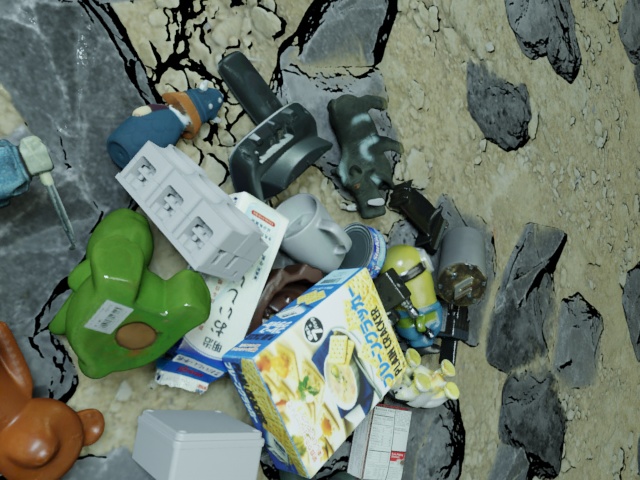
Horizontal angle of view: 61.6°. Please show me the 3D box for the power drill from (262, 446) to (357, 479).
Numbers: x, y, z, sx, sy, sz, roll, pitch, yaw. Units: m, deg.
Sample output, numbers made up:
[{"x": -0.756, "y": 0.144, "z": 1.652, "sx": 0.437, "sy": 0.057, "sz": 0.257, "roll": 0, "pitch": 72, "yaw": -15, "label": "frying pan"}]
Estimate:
[{"x": -0.046, "y": 0.335, "z": 0.687, "sx": 0.232, "sy": 0.086, "sz": 0.207, "roll": -20, "pitch": 95, "yaw": -38, "label": "power drill"}]

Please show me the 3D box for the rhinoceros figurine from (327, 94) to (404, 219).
[{"x": 0.066, "y": -0.127, "z": 0.813, "sx": 0.112, "sy": 0.073, "sz": 0.190, "roll": -22, "pitch": 100, "yaw": -39, "label": "rhinoceros figurine"}]

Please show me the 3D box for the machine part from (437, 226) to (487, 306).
[{"x": 0.235, "y": 0.039, "z": 0.888, "sx": 0.079, "sy": 0.079, "sz": 0.243, "roll": 66, "pitch": 22, "yaw": -15, "label": "machine part"}]

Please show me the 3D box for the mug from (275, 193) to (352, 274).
[{"x": -0.002, "y": -0.002, "z": 0.734, "sx": 0.107, "sy": 0.110, "sz": 0.081, "roll": 50, "pitch": 53, "yaw": -41, "label": "mug"}]

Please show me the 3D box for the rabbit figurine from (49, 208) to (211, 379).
[{"x": -0.198, "y": 0.047, "z": 0.551, "sx": 0.121, "sy": 0.170, "sz": 0.159, "roll": 21, "pitch": 117, "yaw": -34, "label": "rabbit figurine"}]

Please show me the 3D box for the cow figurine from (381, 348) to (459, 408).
[{"x": 0.129, "y": 0.220, "z": 0.838, "sx": 0.167, "sy": 0.098, "sz": 0.068, "roll": 21, "pitch": 43, "yaw": -29, "label": "cow figurine"}]

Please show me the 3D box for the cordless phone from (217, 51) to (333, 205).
[{"x": -0.087, "y": -0.150, "z": 0.701, "sx": 0.184, "sy": 0.089, "sz": 0.146, "roll": 51, "pitch": 58, "yaw": -11, "label": "cordless phone"}]

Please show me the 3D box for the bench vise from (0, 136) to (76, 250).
[{"x": -0.316, "y": -0.030, "z": 0.405, "sx": 0.224, "sy": 0.241, "sz": 0.128, "roll": -11, "pitch": 98, "yaw": -23, "label": "bench vise"}]

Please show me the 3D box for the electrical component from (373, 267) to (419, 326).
[{"x": 0.093, "y": 0.088, "z": 0.815, "sx": 0.045, "sy": 0.078, "sz": 0.102, "roll": -25, "pitch": 84, "yaw": -50, "label": "electrical component"}]

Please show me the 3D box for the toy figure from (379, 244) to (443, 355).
[{"x": 0.147, "y": 0.095, "z": 0.859, "sx": 0.089, "sy": 0.082, "sz": 0.180, "roll": -15, "pitch": 99, "yaw": -38, "label": "toy figure"}]

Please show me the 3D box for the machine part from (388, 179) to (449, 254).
[{"x": 0.171, "y": -0.041, "z": 0.915, "sx": 0.138, "sy": 0.039, "sz": 0.084, "roll": 44, "pitch": 67, "yaw": -29, "label": "machine part"}]

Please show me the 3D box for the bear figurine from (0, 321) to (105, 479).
[{"x": -0.287, "y": 0.159, "z": 0.477, "sx": 0.120, "sy": 0.132, "sz": 0.195, "roll": -47, "pitch": 109, "yaw": -25, "label": "bear figurine"}]

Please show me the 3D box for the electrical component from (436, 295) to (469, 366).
[{"x": 0.210, "y": 0.150, "z": 0.911, "sx": 0.047, "sy": 0.075, "sz": 0.119, "roll": 22, "pitch": 76, "yaw": -37, "label": "electrical component"}]

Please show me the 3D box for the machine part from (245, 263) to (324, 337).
[{"x": -0.036, "y": 0.120, "z": 0.725, "sx": 0.179, "sy": 0.056, "sz": 0.179, "roll": 3, "pitch": 85, "yaw": -37, "label": "machine part"}]

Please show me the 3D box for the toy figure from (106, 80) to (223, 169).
[{"x": -0.176, "y": -0.138, "z": 0.628, "sx": 0.058, "sy": 0.064, "sz": 0.154, "roll": 36, "pitch": 54, "yaw": 10, "label": "toy figure"}]
